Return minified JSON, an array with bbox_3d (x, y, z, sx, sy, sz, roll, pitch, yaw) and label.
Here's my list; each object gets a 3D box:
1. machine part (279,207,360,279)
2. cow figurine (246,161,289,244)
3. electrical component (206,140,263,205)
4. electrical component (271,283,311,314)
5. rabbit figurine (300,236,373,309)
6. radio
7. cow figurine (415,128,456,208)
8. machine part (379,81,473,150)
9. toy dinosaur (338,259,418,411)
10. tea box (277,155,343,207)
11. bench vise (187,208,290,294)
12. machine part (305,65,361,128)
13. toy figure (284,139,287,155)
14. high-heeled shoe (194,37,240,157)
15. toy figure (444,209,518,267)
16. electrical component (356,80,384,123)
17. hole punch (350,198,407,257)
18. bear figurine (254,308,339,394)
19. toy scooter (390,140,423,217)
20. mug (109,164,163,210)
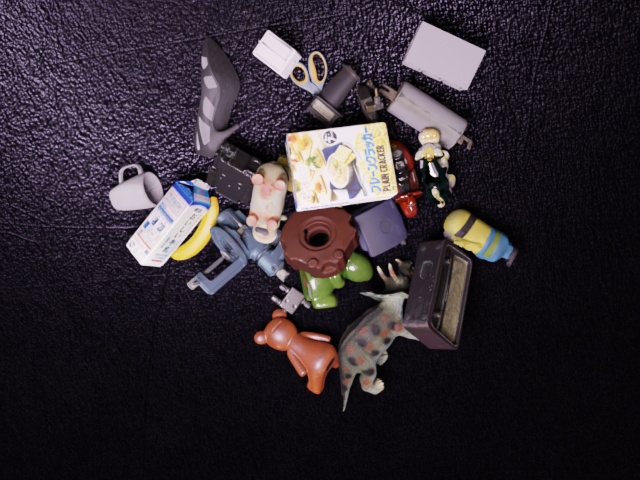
[{"bbox_3d":[-0.002,-0.004,1.199,0.179,0.056,0.179,-5,59,9],"label":"machine part"},{"bbox_3d":[-0.113,-0.077,1.159,0.086,0.127,0.194,12,124,1],"label":"cow figurine"},{"bbox_3d":[-0.192,-0.143,1.220,0.115,0.058,0.134,30,142,-1],"label":"electrical component"},{"bbox_3d":[-0.070,0.150,1.325,0.094,0.021,0.063,35,87,-8],"label":"electrical component"},{"bbox_3d":[0.040,0.067,1.281,0.170,0.121,0.159,-15,96,-14],"label":"rabbit figurine"},{"bbox_3d":[0.267,0.118,1.208,0.073,0.229,0.131,-11,143,44],"label":"radio"},{"bbox_3d":[0.249,-0.157,1.186,0.068,0.098,0.167,-7,128,25],"label":"cow figurine"},{"bbox_3d":[0.238,-0.277,1.197,0.243,0.079,0.079,30,102,-5],"label":"machine part"},{"bbox_3d":[0.119,0.234,1.276,0.192,0.131,0.404,35,97,-18],"label":"toy dinosaur"},{"bbox_3d":[-0.020,-0.136,1.226,0.170,0.098,0.068,17,102,-1],"label":"tea box"},{"bbox_3d":[-0.192,0.047,1.240,0.240,0.129,0.223,-42,92,-24],"label":"bench vise"},{"bbox_3d":[0.034,-0.324,1.200,0.084,0.039,0.139,35,97,-8],"label":"machine part"},{"bbox_3d":[-0.007,-0.207,1.230,0.154,0.064,0.057,18,139,-5],"label":"toy figure"},{"bbox_3d":[-0.254,-0.317,1.220,0.145,0.086,0.248,-18,84,36],"label":"high-heeled shoe"},{"bbox_3d":[0.374,-0.006,1.256,0.180,0.082,0.089,23,84,3],"label":"toy figure"},{"bbox_3d":[0.112,-0.306,1.187,0.045,0.102,0.078,-22,128,8],"label":"electrical component"},{"bbox_3d":[0.138,-0.031,1.253,0.116,0.092,0.142,-24,98,3],"label":"hole punch"},{"bbox_3d":[-0.055,0.269,1.325,0.196,0.120,0.131,24,149,21],"label":"bear figurine"},{"bbox_3d":[0.186,-0.133,1.202,0.075,0.135,0.183,-17,101,7],"label":"toy scooter"},{"bbox_3d":[-0.438,-0.117,1.251,0.107,0.081,0.109,-16,107,14],"label":"mug"}]
